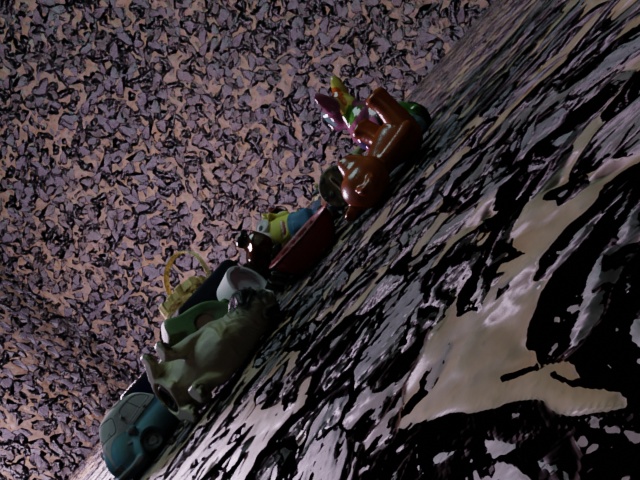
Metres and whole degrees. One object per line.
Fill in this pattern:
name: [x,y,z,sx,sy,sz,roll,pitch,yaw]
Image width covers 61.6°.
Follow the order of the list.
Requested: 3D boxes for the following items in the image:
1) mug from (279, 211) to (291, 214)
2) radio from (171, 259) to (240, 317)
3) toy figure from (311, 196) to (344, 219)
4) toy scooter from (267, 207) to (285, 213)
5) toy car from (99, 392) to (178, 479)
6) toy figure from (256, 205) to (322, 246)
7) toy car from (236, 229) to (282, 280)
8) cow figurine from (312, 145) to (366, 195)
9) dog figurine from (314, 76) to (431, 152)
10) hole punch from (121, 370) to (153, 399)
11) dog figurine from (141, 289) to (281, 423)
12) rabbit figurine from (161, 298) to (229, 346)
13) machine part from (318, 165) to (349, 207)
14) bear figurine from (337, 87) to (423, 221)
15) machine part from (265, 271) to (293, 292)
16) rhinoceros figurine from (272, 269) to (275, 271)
mug: [-0.051,-0.031,1.292,0.081,0.109,0.107,-47,18,-24]
radio: [-0.219,0.150,1.157,0.073,0.131,0.230,-42,8,35]
toy figure: [0.021,-0.080,1.224,0.058,0.064,0.154,-65,15,-18]
toy scooter: [-0.095,-0.030,1.432,0.075,0.135,0.184,-45,7,14]
toy car: [-0.299,0.303,0.876,0.109,0.103,0.162,-44,9,29]
toy figure: [-0.060,-0.021,1.200,0.180,0.089,0.082,-17,52,18]
toy car: [-0.129,0.050,1.125,0.202,0.089,0.053,102,-172,-56]
cow figurine: [0.060,-0.159,1.421,0.127,0.085,0.195,-44,3,-35]
dog figurine: [0.099,-0.264,1.120,0.108,0.219,0.191,-55,7,-29]
hole punch: [-0.295,0.302,1.028,0.142,0.092,0.115,-49,-26,17]
dog figurine: [-0.150,0.165,0.805,0.190,0.121,0.172,-34,-2,-42]
rabbit figurine: [-0.198,0.173,0.958,0.159,0.121,0.170,-47,-11,-33]
machine part: [0.044,-0.100,1.013,0.079,0.079,0.243,-48,-2,7]
bear figurine: [0.079,-0.135,0.873,0.196,0.132,0.120,-45,-11,-28]
machine part: [-0.066,0.053,1.075,0.084,0.039,0.139,-58,1,31]
rhinoceros figurine: [-0.116,0.059,1.296,0.112,0.073,0.190,-50,6,-3]
